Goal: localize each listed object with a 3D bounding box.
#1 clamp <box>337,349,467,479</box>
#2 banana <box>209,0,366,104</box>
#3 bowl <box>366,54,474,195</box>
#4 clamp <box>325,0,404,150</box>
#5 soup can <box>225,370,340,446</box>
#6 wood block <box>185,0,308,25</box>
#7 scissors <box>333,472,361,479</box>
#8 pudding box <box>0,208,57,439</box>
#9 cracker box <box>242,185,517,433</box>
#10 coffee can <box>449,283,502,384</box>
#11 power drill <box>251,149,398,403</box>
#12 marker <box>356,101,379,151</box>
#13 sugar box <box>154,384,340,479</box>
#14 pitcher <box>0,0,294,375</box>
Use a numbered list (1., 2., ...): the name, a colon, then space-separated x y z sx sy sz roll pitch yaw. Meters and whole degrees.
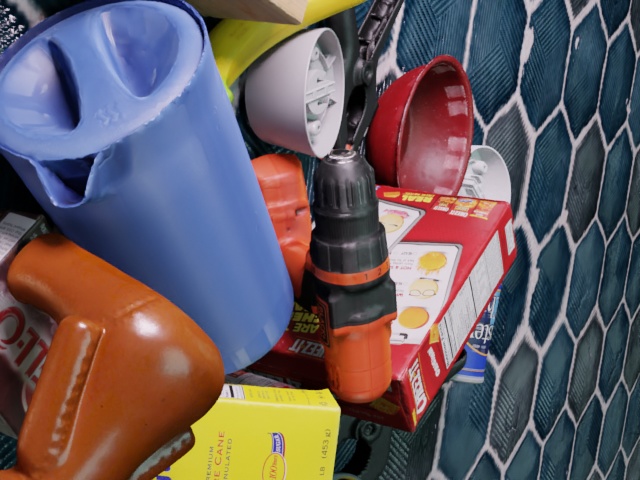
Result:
1. clamp: 0.047 0.168 0.998 0.164 0.036 0.210 16 98 -31
2. banana: -0.031 -0.153 0.773 0.197 0.070 0.037 -45 152 -33
3. bowl: 0.089 -0.097 1.014 0.161 0.055 0.162 -27 123 -53
4. clamp: 0.022 -0.151 0.900 0.120 0.039 0.171 12 90 -55
5. soup can: -0.045 0.140 0.820 0.068 0.102 0.068 -27 123 -52
6. wood block: -0.087 -0.211 0.645 0.205 0.090 0.091 19 84 -60
7. scissors: -0.020 0.217 0.929 0.201 0.016 0.096 41 63 -36
8. pudding box: -0.179 0.051 0.627 0.090 0.039 0.113 -56 143 -33
9. cracker box: 0.047 0.046 0.885 0.213 0.164 0.072 -53 139 -37
10. coffee can: 0.130 0.067 1.092 0.102 0.103 0.140 12 89 -60
11. power drill: -0.005 0.001 0.768 0.057 0.188 0.184 -12 117 -17
12. marker: 0.024 -0.079 0.947 0.121 0.020 0.020 -66 147 -21
13. sugar box: -0.080 0.142 0.707 0.048 0.176 0.093 -138 -127 -76
14. pitcher: -0.095 -0.030 0.668 0.149 0.145 0.243 -41 141 -17
